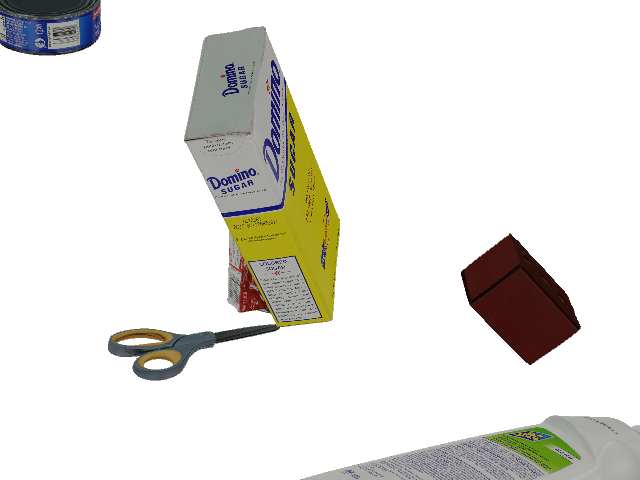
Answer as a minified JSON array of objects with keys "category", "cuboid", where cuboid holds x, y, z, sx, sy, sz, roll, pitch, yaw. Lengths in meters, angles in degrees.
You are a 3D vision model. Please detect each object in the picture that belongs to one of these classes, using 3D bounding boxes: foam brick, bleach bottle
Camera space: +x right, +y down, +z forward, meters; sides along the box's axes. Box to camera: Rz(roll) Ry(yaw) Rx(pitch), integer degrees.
[{"category":"foam brick","cuboid":[0.154,0.046,0.824,0.051,0.078,0.053,-39,22,17]},{"category":"bleach bottle","cuboid":[0.112,0.150,0.616,0.250,0.068,0.103,-9,20,-30]}]

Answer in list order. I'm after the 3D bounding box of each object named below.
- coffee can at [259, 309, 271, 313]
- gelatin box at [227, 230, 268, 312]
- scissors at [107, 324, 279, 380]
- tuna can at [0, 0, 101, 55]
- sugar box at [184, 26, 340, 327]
[{"category":"coffee can","cuboid":[-0.047,0.006,1.321,0.103,0.140,0.103,2,26,-1]},{"category":"gelatin box","cuboid":[-0.042,0.014,0.929,0.073,0.089,0.030,-7,22,-28]},{"category":"scissors","cuboid":[-0.128,0.119,1.160,0.201,0.016,0.096,0,27,-20]},{"category":"tuna can","cuboid":[-0.214,-0.177,0.832,0.086,0.034,0.086,4,35,-3]},{"category":"sugar box","cuboid":[-0.030,-0.035,0.665,0.048,0.093,0.176,-6,-41,12]}]
